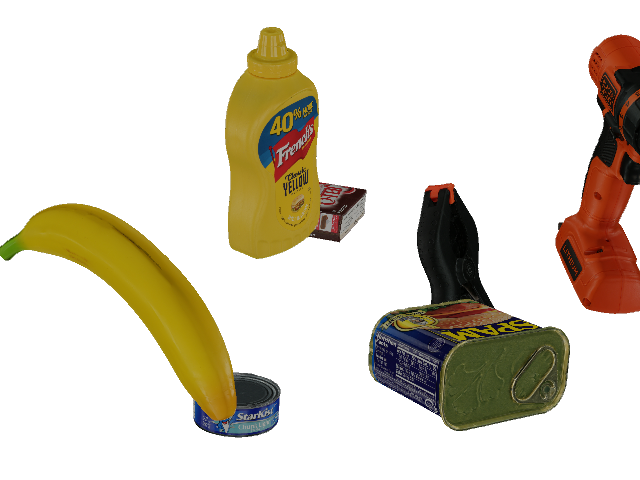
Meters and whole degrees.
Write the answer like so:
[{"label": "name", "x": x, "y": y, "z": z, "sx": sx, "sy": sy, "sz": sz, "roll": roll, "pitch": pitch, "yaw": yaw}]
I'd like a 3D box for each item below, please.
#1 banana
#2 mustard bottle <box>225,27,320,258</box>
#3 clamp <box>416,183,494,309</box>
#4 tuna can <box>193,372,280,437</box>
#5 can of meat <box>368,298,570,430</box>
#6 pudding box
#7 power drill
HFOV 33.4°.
[{"label": "banana", "x": -0.118, "y": 0.031, "z": 0.667, "sx": 0.198, "sy": 0.070, "sz": 0.037, "roll": 35, "pitch": 32, "yaw": 20}, {"label": "mustard bottle", "x": -0.039, "y": -0.086, "z": 0.901, "sx": 0.058, "sy": 0.192, "sz": 0.096, "roll": 23, "pitch": 38, "yaw": 33}, {"label": "clamp", "x": 0.118, "y": 0.037, "z": 0.981, "sx": 0.039, "sy": 0.171, "sz": 0.120, "roll": -11, "pitch": 12, "yaw": 34}, {"label": "tuna can", "x": -0.082, "y": 0.161, "z": 1.046, "sx": 0.086, "sy": 0.034, "sz": 0.086, "roll": 3, "pitch": 14, "yaw": -1}, {"label": "can of meat", "x": 0.093, "y": 0.076, "z": 0.687, "sx": 0.101, "sy": 0.057, "sz": 0.084, "roll": -5, "pitch": 15, "yaw": -31}, {"label": "pudding box", "x": -0.002, "y": -0.038, "z": 1.280, "sx": 0.090, "sy": 0.039, "sz": 0.113, "roll": 9, "pitch": 23, "yaw": 15}, {"label": "power drill", "x": 0.234, "y": -0.039, "z": 0.804, "sx": 0.057, "sy": 0.188, "sz": 0.184, "roll": 3, "pitch": 34, "yaw": -4}]
